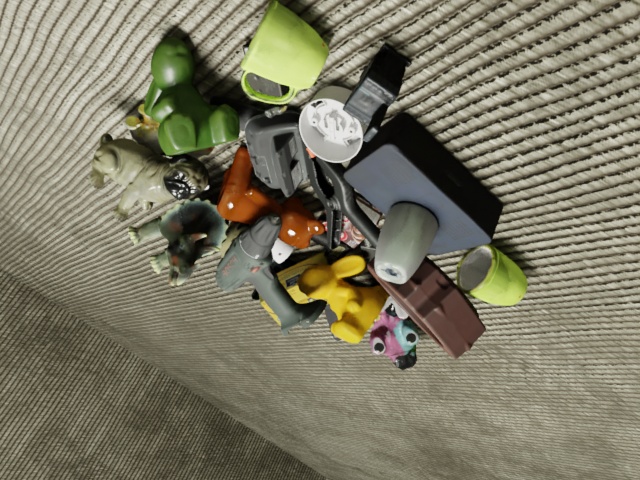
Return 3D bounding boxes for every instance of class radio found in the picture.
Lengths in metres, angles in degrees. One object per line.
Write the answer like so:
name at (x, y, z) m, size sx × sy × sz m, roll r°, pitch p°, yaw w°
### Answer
radio at (0.156, -0.075, 0.826) m, size 0.229 × 0.073 × 0.131 m, roll 40°, pitch 148°, yaw -18°

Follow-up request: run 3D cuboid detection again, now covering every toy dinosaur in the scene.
toy dinosaur at (-0.254, -0.023, 1.121) m, size 0.192 × 0.405 × 0.131 m, roll -21°, pitch 100°, yaw 10°

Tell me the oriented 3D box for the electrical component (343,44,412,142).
electrical component at (0.067, -0.182, 0.684) m, size 0.048 × 0.119 × 0.075 m, roll 32°, pitch 152°, yaw -9°

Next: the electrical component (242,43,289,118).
electrical component at (-0.078, -0.231, 0.791) m, size 0.078 × 0.045 × 0.102 m, roll 18°, pitch 148°, yaw 12°

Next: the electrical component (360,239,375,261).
electrical component at (0.114, 0.022, 1.052) m, size 0.063 × 0.021 × 0.093 m, roll 12°, pitch 147°, yaw 23°

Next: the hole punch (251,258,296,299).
hole punch at (-0.100, 0.086, 1.271) m, size 0.116 × 0.092 × 0.142 m, roll 4°, pitch 152°, yaw -19°

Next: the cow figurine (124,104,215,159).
cow figurine at (-0.268, -0.180, 0.993) m, size 0.167 × 0.068 × 0.098 m, roll 24°, pitch 154°, yaw 10°

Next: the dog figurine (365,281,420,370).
dog figurine at (0.161, 0.193, 1.200) m, size 0.108 × 0.191 × 0.219 m, roll -23°, pitch 163°, yaw 7°

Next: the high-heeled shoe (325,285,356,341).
high-heeled shoe at (0.078, 0.172, 1.294) m, size 0.145 × 0.086 × 0.248 m, roll -23°, pitch 151°, yaw 15°

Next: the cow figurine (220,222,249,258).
cow figurine at (-0.153, 0.003, 1.126) m, size 0.085 × 0.127 × 0.195 m, roll 36°, pitch 150°, yaw -21°

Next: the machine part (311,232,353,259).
machine part at (-0.002, -0.003, 1.091) m, size 0.139 × 0.039 × 0.084 m, roll 26°, pitch 158°, yaw -2°

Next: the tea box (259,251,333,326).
tea box at (-0.039, 0.107, 1.175) m, size 0.170 × 0.068 × 0.098 m, roll -24°, pitch 131°, yaw 9°

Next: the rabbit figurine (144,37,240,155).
rabbit figurine at (-0.213, -0.226, 0.847) m, size 0.159 × 0.121 × 0.170 m, roll 7°, pitch 111°, yaw 61°

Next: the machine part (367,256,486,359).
machine part at (0.190, 0.101, 0.968) m, size 0.201 × 0.087 × 0.201 m, roll 50°, pitch 177°, yaw -34°

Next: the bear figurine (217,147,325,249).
bear figurine at (-0.087, -0.068, 1.002) m, size 0.196 × 0.132 × 0.120 m, roll 16°, pitch 153°, yaw -14°

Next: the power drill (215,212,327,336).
power drill at (-0.085, 0.071, 0.982) m, size 0.207 × 0.086 × 0.232 m, roll 44°, pitch 135°, yaw -13°

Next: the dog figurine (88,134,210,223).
dog figurine at (-0.297, -0.136, 0.949) m, size 0.191 × 0.121 × 0.172 m, roll -22°, pitch 111°, yaw 28°

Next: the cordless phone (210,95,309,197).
cordless phone at (-0.106, -0.164, 0.902) m, size 0.184 × 0.089 × 0.146 m, roll 26°, pitch 152°, yaw 23°

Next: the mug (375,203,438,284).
mug at (0.121, 0.016, 0.811) m, size 0.081 × 0.107 × 0.109 m, roll 20°, pitch 147°, yaw 17°

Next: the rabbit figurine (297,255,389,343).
rabbit figurine at (0.041, 0.102, 1.063) m, size 0.173 × 0.162 × 0.122 m, roll 32°, pitch 178°, yaw 8°
